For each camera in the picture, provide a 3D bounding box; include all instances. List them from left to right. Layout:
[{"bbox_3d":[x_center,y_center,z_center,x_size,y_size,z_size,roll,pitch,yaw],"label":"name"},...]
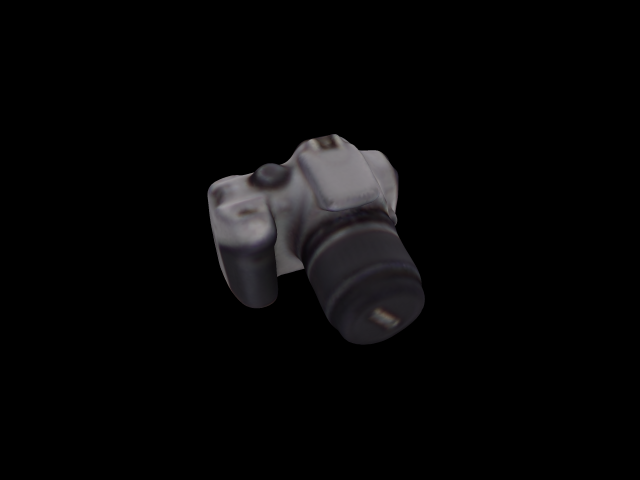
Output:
[{"bbox_3d":[0.004,0.001,0.400,0.143,0.101,0.136,-16,50,-13],"label":"camera"}]
